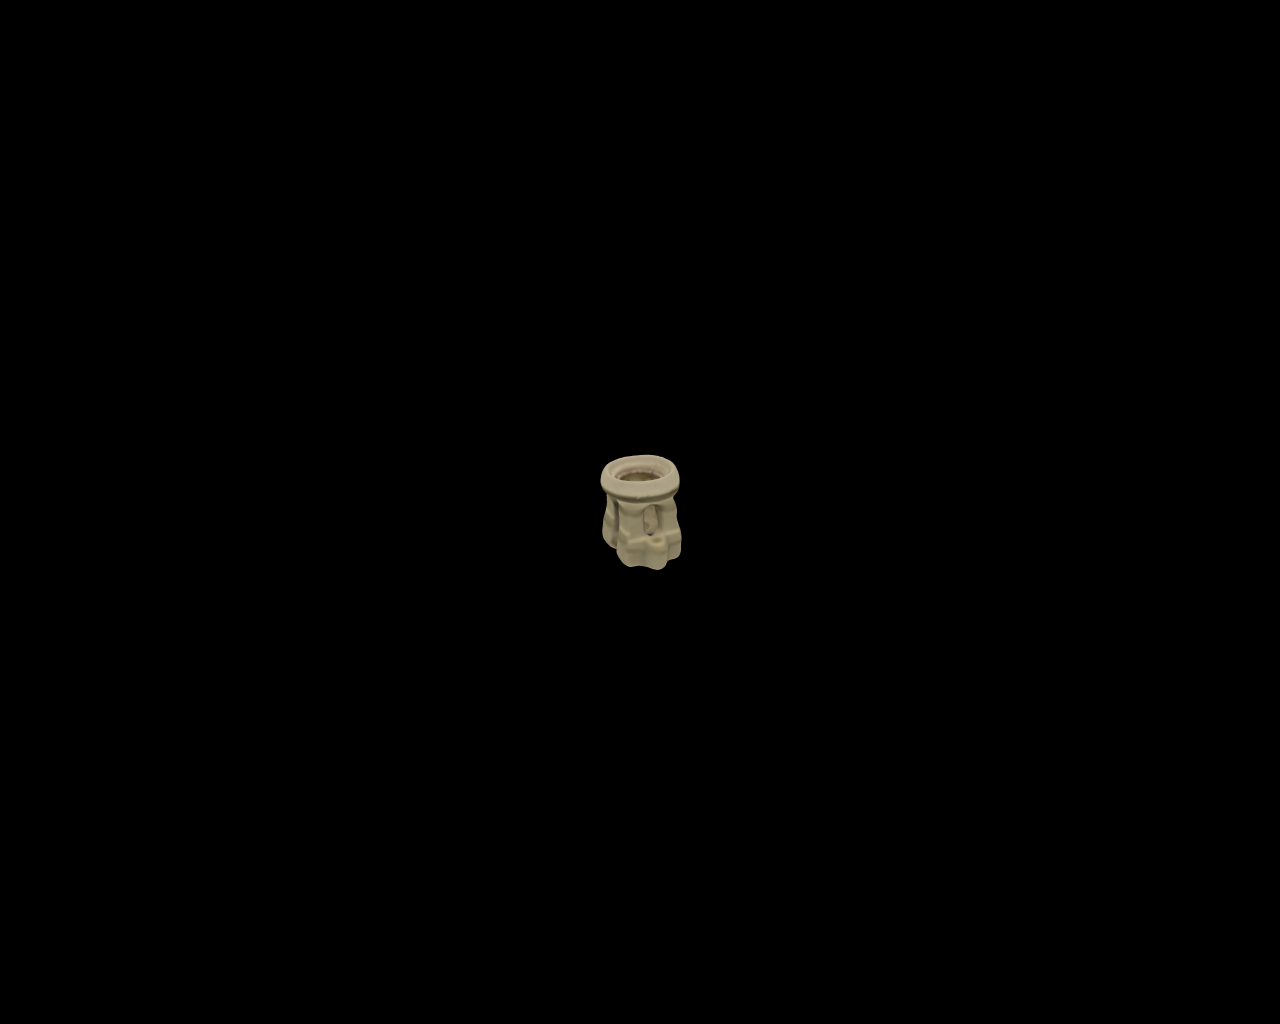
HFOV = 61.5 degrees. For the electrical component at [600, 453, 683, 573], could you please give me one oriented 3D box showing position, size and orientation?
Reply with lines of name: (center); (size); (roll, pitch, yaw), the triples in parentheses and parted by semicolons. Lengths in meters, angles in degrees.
electrical component: (0.001, -0.003, 0.650); (0.048, 0.055, 0.066); (-11, 29, -21)
